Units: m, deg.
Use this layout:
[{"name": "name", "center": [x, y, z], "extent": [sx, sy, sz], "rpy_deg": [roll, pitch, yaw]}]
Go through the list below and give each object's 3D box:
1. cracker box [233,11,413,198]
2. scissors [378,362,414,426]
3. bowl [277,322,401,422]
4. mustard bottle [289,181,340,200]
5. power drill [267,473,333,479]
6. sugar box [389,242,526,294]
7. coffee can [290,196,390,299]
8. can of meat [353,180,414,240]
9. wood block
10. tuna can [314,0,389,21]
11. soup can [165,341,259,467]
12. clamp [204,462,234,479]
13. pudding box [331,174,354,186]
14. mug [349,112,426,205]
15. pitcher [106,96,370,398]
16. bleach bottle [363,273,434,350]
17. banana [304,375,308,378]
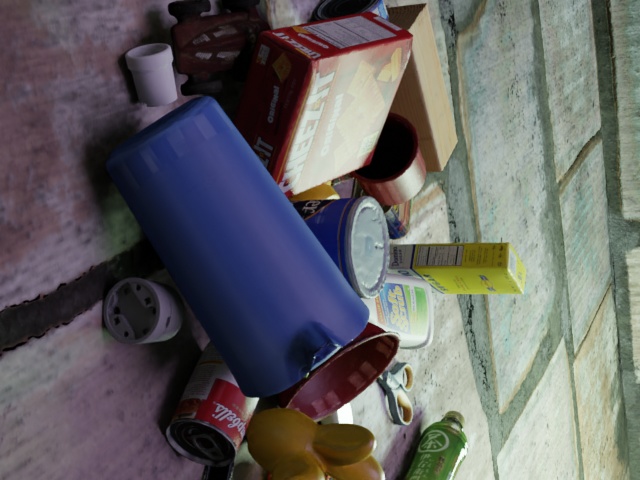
[{"name": "cracker box", "center": [0.001, -0.138, 1.097], "extent": [0.213, 0.072, 0.164], "rpy_deg": [-27, 143, -54]}, {"name": "scissors", "center": [0.094, 0.176, 1.452], "extent": [0.201, 0.016, 0.096], "rpy_deg": [65, 32, -41]}, {"name": "bowl", "center": [0.009, 0.135, 1.165], "extent": [0.055, 0.162, 0.162], "rpy_deg": [52, 13, 24]}, {"name": "mustard bottle", "center": [-0.007, 0.001, 1.196], "extent": [0.096, 0.058, 0.191], "rpy_deg": [5, 84, -64]}, {"name": "power drill", "center": [-0.010, 0.346, 1.172], "extent": [0.184, 0.057, 0.187], "rpy_deg": [38, 52, -54]}, {"name": "sugar box", "center": [0.184, 0.040, 1.464], "extent": [0.093, 0.176, 0.048], "rpy_deg": [47, 45, -53]}, {"name": "coffee can", "center": [-0.012, 0.009, 1.086], "extent": [0.102, 0.140, 0.103], "rpy_deg": [-2, 90, -65]}, {"name": "can of meat", "center": [0.085, -0.060, 1.402], "extent": [0.084, 0.058, 0.102], "rpy_deg": [49, 46, -57]}, {"name": "wood block", "center": [0.112, -0.199, 1.426], "extent": [0.090, 0.091, 0.206], "rpy_deg": [-59, 140, -49]}, {"name": "tuna can", "center": [0.037, -0.269, 1.276], "extent": [0.033, 0.086, 0.086], "rpy_deg": [67, 33, -35]}, {"name": "soup can", "center": [-0.093, 0.149, 0.991], "extent": [0.102, 0.069, 0.068], "rpy_deg": [-68, 146, -43]}, {"name": "clamp", "center": [-0.110, 0.304, 0.981], "extent": [0.164, 0.036, 0.210], "rpy_deg": [-34, 118, -64]}, {"name": "pudding box", "center": [0.016, -0.125, 1.277], "extent": [0.089, 0.039, 0.113], "rpy_deg": [-26, 112, -63]}, {"name": "mug", "center": [0.074, -0.101, 1.268], "extent": [0.117, 0.093, 0.081], "rpy_deg": [63, 5, 28]}, {"name": "pitcher", "center": [-0.077, 0.003, 0.920], "extent": [0.243, 0.149, 0.144], "rpy_deg": [57, 34, -13]}, {"name": "bleach bottle", "center": [0.069, 0.091, 1.350], "extent": [0.250, 0.068, 0.102], "rpy_deg": [7, 82, -62]}, {"name": "banana", "center": [-0.074, 0.055, 1.047], "extent": [0.037, 0.069, 0.198], "rpy_deg": [-154, -136, -71]}]
